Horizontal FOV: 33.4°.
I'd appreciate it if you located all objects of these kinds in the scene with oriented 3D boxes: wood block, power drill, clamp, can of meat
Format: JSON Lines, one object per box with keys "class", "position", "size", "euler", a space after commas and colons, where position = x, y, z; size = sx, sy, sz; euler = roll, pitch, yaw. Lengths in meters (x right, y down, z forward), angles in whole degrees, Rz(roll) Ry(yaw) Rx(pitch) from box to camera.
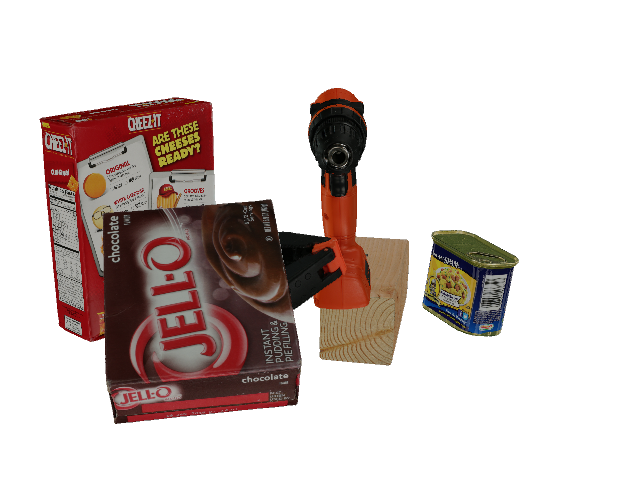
{"class": "wood block", "position": [0.060, 0.072, 1.367], "size": [0.091, 0.090, 0.206], "euler": [4, 21, 8]}
{"class": "power drill", "position": [0.018, -0.036, 0.978], "size": [0.057, 0.188, 0.184], "euler": [0, 20, 2]}
{"class": "clamp", "position": [-0.068, 0.039, 0.766], "size": [0.172, 0.120, 0.039], "euler": [-12, -48, 17]}
{"class": "can of meat", "position": [0.156, 0.045, 1.130], "size": [0.057, 0.084, 0.102], "euler": [-3, 21, -31]}

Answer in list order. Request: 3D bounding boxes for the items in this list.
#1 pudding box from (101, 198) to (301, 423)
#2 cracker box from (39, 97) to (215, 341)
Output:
{"class": "pudding box", "position": [-0.062, 0.033, 0.531], "size": [0.090, 0.039, 0.113], "euler": [-5, 45, -9]}
{"class": "cracker box", "position": [-0.186, -0.026, 1.062], "size": [0.163, 0.214, 0.072], "euler": [-16, 22, -42]}
